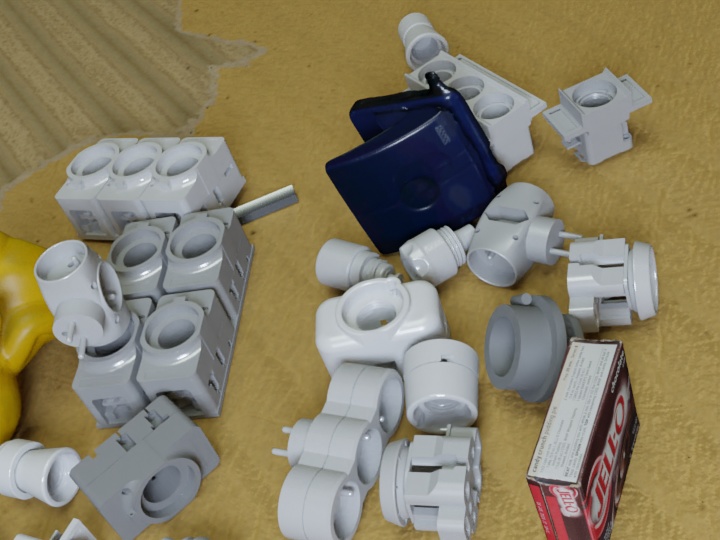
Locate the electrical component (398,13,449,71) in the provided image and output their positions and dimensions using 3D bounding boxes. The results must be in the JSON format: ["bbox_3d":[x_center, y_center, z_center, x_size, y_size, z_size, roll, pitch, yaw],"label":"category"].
[{"bbox_3d":[0.061,-0.232,1.086,0.044,0.044,0.065,-20,38,2],"label":"electrical component"}]

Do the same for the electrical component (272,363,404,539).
[{"bbox_3d":[-0.026,0.125,0.755,0.074,0.052,0.138,5,50,26],"label":"electrical component"}]

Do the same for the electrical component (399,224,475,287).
[{"bbox_3d":[0.066,-0.015,0.865,0.062,0.043,0.043,-30,44,-11],"label":"electrical component"}]

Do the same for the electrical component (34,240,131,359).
[{"bbox_3d":[-0.210,0.031,0.812,0.044,0.077,0.079,-14,44,9],"label":"electrical component"}]

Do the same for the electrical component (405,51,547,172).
[{"bbox_3d":[0.099,-0.139,0.962,0.079,0.063,0.121,-35,45,-14],"label":"electrical component"}]

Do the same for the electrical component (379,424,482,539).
[{"bbox_3d":[0.047,0.140,0.709,0.057,0.058,0.078,-1,47,17],"label":"electrical component"}]

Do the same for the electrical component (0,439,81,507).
[{"bbox_3d":[-0.247,0.153,0.818,0.055,0.045,0.045,5,49,26],"label":"electrical component"}]

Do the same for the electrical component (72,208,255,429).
[{"bbox_3d":[-0.160,0.033,0.893,0.105,0.060,0.186,-8,45,14],"label":"electrical component"}]

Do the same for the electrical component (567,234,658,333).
[{"bbox_3d":[0.186,0.009,0.785,0.057,0.058,0.078,-5,45,21],"label":"electrical component"}]

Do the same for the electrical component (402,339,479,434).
[{"bbox_3d":[0.058,0.084,0.763,0.055,0.055,0.047,-9,48,13],"label":"electrical component"}]

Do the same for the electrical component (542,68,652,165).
[{"bbox_3d":[0.202,-0.128,0.910,0.081,0.063,0.042,-24,44,-3],"label":"electrical component"}]

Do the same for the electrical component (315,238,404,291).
[{"bbox_3d":[0.000,0.000,0.878,0.078,0.040,0.040,16,54,32],"label":"electrical component"}]

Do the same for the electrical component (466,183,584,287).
[{"bbox_3d":[0.136,-0.025,0.848,0.079,0.043,0.077,13,53,31],"label":"electrical component"}]

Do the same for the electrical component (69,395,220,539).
[{"bbox_3d":[-0.154,0.146,0.785,0.089,0.050,0.056,-40,46,-19],"label":"electrical component"}]

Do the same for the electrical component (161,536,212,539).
[{"bbox_3d":[-0.112,0.197,0.730,0.061,0.035,0.035,15,54,35],"label":"electrical component"}]

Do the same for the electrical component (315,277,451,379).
[{"bbox_3d":[0.017,0.046,0.812,0.095,0.059,0.053,-12,44,10],"label":"electrical component"}]

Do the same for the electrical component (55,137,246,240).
[{"bbox_3d":[-0.199,-0.079,1.011,0.150,0.061,0.089,3,46,27],"label":"electrical component"}]

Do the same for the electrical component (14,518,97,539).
[{"bbox_3d":[-0.219,0.216,0.748,0.064,0.042,0.081,5,48,31],"label":"electrical component"}]
